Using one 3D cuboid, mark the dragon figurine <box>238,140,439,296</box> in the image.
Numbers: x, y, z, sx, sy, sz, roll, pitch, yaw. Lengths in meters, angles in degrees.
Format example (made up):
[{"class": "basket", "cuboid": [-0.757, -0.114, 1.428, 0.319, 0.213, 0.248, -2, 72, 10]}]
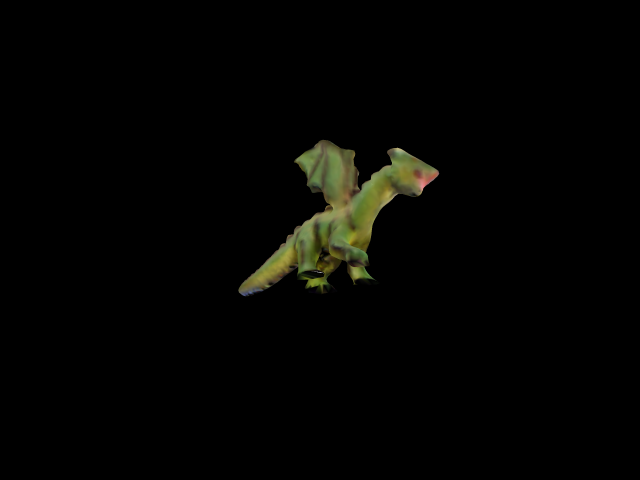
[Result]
[{"class": "dragon figurine", "cuboid": [0.003, -0.043, 0.850, 0.407, 0.246, 0.121, -12, -21, 36]}]
